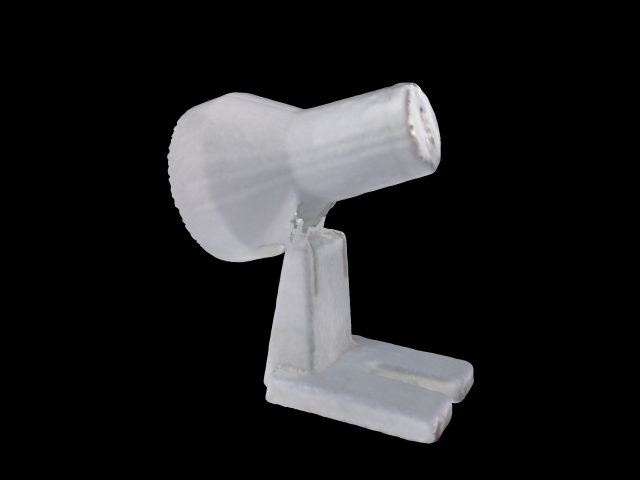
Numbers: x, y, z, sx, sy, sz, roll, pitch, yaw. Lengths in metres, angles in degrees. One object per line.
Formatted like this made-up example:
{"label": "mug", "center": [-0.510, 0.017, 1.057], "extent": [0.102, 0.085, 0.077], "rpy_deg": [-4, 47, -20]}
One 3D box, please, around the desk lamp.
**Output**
{"label": "desk lamp", "center": [0.004, 0.001, 0.400], "extent": [0.202, 0.213, 0.118], "rpy_deg": [7, 15, 26]}
